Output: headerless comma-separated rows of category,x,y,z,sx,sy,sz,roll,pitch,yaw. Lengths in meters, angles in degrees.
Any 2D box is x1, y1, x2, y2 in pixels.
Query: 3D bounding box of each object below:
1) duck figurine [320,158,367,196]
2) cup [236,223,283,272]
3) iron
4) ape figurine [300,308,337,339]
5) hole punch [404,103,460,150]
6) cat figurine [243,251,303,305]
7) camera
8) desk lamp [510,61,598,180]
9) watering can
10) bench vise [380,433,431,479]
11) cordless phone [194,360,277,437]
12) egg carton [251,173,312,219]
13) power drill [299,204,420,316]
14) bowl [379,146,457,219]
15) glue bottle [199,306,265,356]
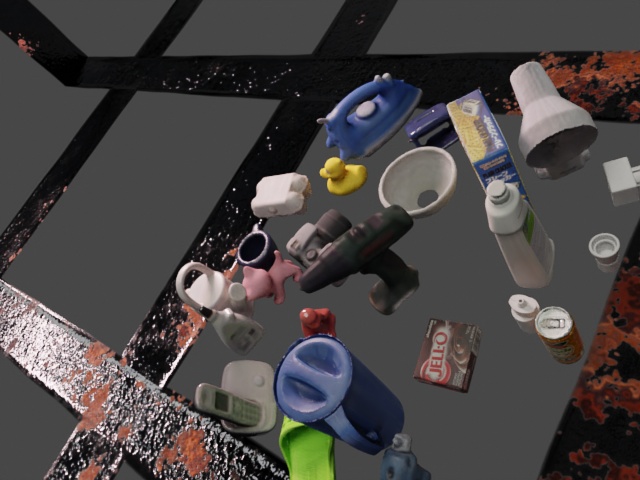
duck figurine,0.050,-0.154,1.307,0.104,0.086,0.077,-13,53,27
cup,-0.126,0.029,1.291,0.091,0.095,0.117,-19,51,23
iron,0.114,-0.307,1.332,0.258,0.142,0.118,-41,46,3
ape figurine,-0.008,0.164,1.118,0.075,0.092,0.078,27,77,43
hole punch,0.236,-0.248,1.243,0.108,0.091,0.101,-31,47,12
cat figurine,-0.114,0.081,1.230,0.067,0.118,0.128,28,78,43
camera,0.011,0.004,1.211,0.142,0.101,0.137,31,80,43
desk lamp,0.401,-0.197,1.008,0.117,0.214,0.203,-24,49,19
watering can,-0.228,0.115,1.230,0.172,0.195,0.101,-22,50,20
bench vise,0.072,0.379,0.822,0.121,0.220,0.207,-14,53,26
cordless phone,-0.162,0.282,1.074,0.094,0.186,0.147,-24,49,19
egg carton,-0.094,-0.103,1.381,0.149,0.070,0.107,-6,57,31
power drill,0.092,0.051,1.048,0.229,0.209,0.075,-45,46,-1
bowl,0.209,-0.104,1.172,0.167,0.075,0.167,-18,51,24
glue bottle,-0.189,0.175,1.176,0.078,0.174,0.037,-48,46,-4
